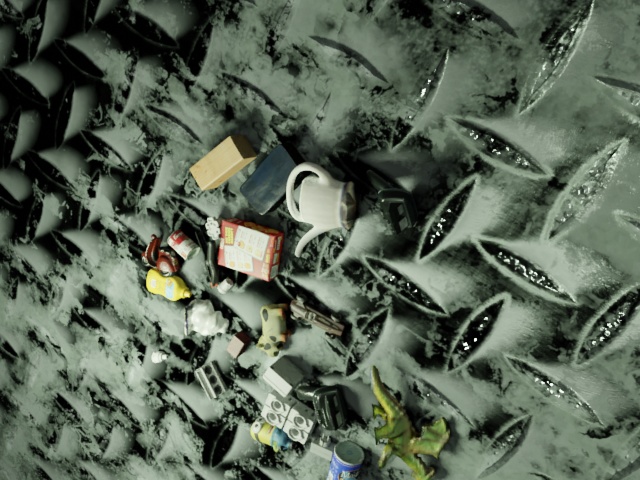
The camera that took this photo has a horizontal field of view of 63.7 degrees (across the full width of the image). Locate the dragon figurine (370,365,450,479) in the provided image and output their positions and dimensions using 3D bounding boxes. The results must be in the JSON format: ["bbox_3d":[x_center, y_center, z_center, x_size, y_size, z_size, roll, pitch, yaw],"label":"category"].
[{"bbox_3d":[0.285,0.591,1.626,0.242,0.123,0.406,-3,101,9],"label":"dragon figurine"}]

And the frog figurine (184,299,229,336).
[{"bbox_3d":[-0.416,0.286,1.902,0.159,0.123,0.137,2,95,-11],"label":"frog figurine"}]

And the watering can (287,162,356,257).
[{"bbox_3d":[0.005,-0.081,1.608,0.225,0.106,0.340,9,123,17],"label":"watering can"}]
